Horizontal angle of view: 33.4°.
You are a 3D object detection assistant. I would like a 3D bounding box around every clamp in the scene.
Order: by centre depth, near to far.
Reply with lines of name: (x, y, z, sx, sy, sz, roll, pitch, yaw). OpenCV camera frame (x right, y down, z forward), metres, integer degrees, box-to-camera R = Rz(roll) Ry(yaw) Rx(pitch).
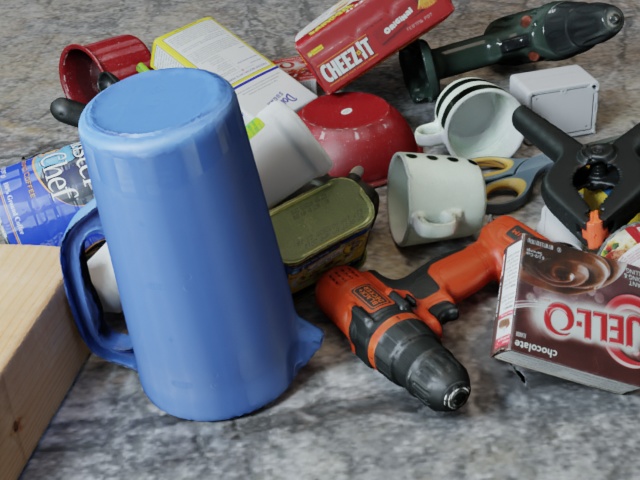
clamp: (0.255, -0.069, 0.941, 0.165, 0.036, 0.210, -7, 36, 13)
clamp: (-0.189, -0.111, 1.092, 0.171, 0.039, 0.120, 34, 34, 10)

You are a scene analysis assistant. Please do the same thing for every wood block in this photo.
wood block: (-0.244, 0.095, 0.787, 0.090, 0.091, 0.206, 2, 32, 10)

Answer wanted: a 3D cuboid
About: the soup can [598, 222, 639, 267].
soup can: (0.270, 0.039, 0.838, 0.068, 0.068, 0.102, -10, 33, -10)

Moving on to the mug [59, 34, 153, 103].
mug: (-0.254, -0.192, 1.268, 0.081, 0.093, 0.117, -28, 2, -41)

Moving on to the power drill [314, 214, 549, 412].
power drill: (0.112, 0.052, 0.845, 0.187, 0.057, 0.185, -19, 35, -23)

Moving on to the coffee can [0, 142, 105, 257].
coffee can: (-0.216, -0.036, 0.964, 0.140, 0.103, 0.103, -20, 34, -8)

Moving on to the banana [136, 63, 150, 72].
banana: (-0.193, -0.122, 1.169, 0.069, 0.037, 0.197, 18, 40, -7)

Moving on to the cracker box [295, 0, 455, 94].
cracker box: (0.055, -0.244, 1.206, 0.164, 0.072, 0.213, -34, 13, 6)

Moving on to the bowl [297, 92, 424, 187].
bowl: (0.028, -0.113, 1.126, 0.162, 0.055, 0.162, -4, 33, 2)

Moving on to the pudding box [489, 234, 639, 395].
pudding box: (0.185, 0.055, 0.776, 0.113, 0.039, 0.090, 15, 68, -10)

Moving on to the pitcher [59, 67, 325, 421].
pitcher: (-0.103, 0.004, 0.773, 0.149, 0.243, 0.145, -30, 41, -25)

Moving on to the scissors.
scissors: (0.225, -0.066, 1.053, 0.201, 0.016, 0.096, -8, 38, -3)

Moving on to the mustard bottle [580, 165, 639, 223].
mustard bottle: (0.298, -0.036, 0.964, 0.096, 0.058, 0.192, -28, 38, -25)

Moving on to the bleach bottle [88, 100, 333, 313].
bleach bottle: (-0.110, -0.014, 0.891, 0.251, 0.068, 0.102, -38, 16, 0)

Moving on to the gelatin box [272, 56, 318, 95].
gelatin box: (-0.054, -0.190, 1.282, 0.089, 0.030, 0.073, -11, 32, -11)

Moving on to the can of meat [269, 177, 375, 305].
can of meat: (-0.006, 0.001, 0.891, 0.102, 0.084, 0.057, -28, 70, -17)

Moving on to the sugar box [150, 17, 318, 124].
sugar box: (-0.098, -0.178, 1.201, 0.176, 0.048, 0.093, 41, 50, 19)
